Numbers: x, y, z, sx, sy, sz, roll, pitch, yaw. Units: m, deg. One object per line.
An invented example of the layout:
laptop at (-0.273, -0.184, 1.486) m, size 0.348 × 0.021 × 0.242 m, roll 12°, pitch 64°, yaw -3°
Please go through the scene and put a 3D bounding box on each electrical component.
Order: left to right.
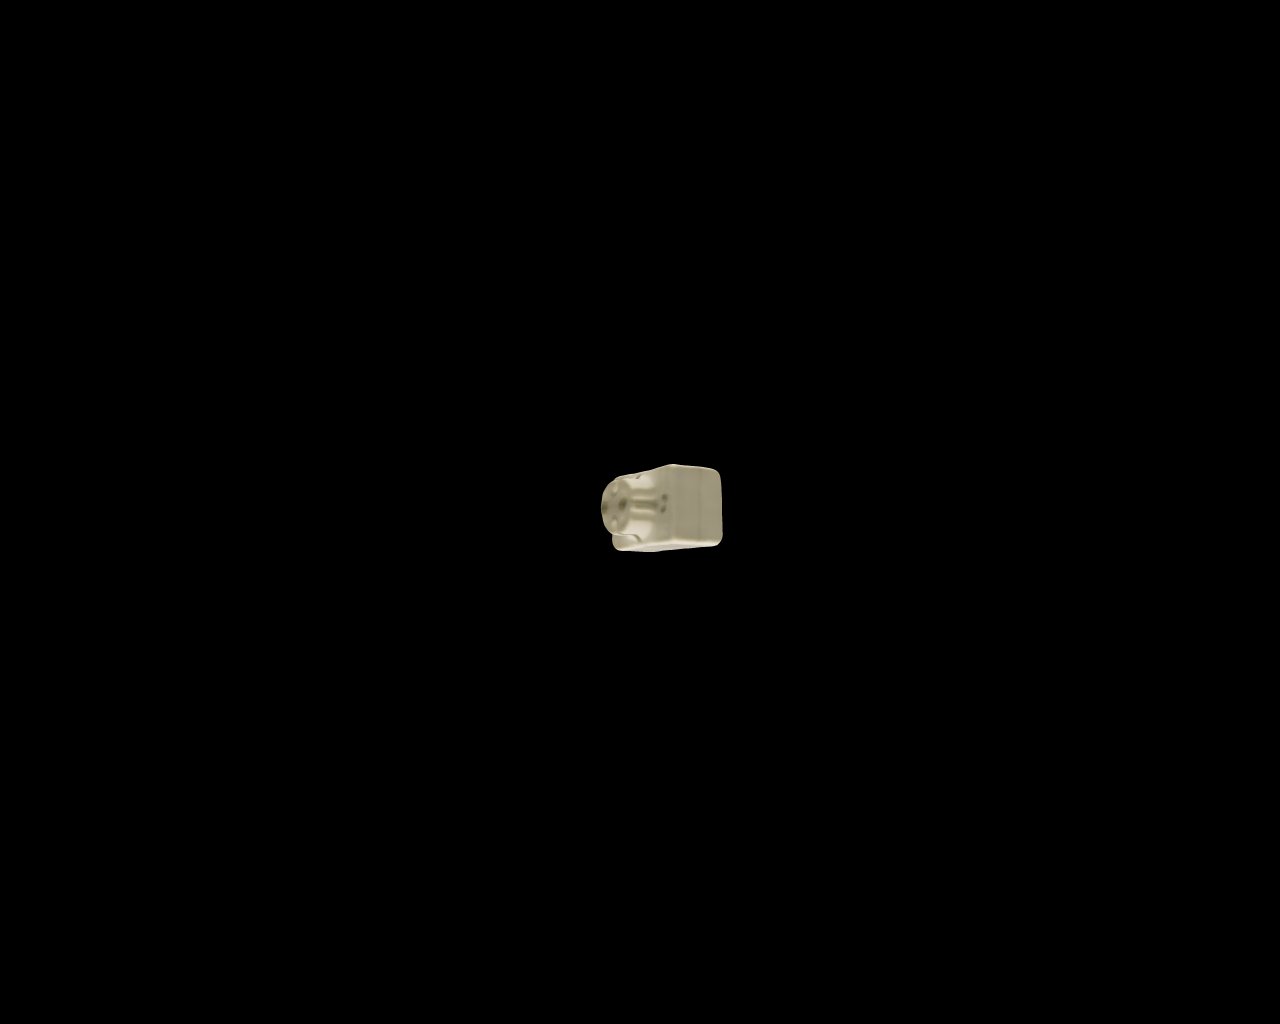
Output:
electrical component at (0.001, -0.003, 0.650) m, size 0.077 × 0.047 × 0.065 m, roll 5°, pitch -8°, yaw -35°
